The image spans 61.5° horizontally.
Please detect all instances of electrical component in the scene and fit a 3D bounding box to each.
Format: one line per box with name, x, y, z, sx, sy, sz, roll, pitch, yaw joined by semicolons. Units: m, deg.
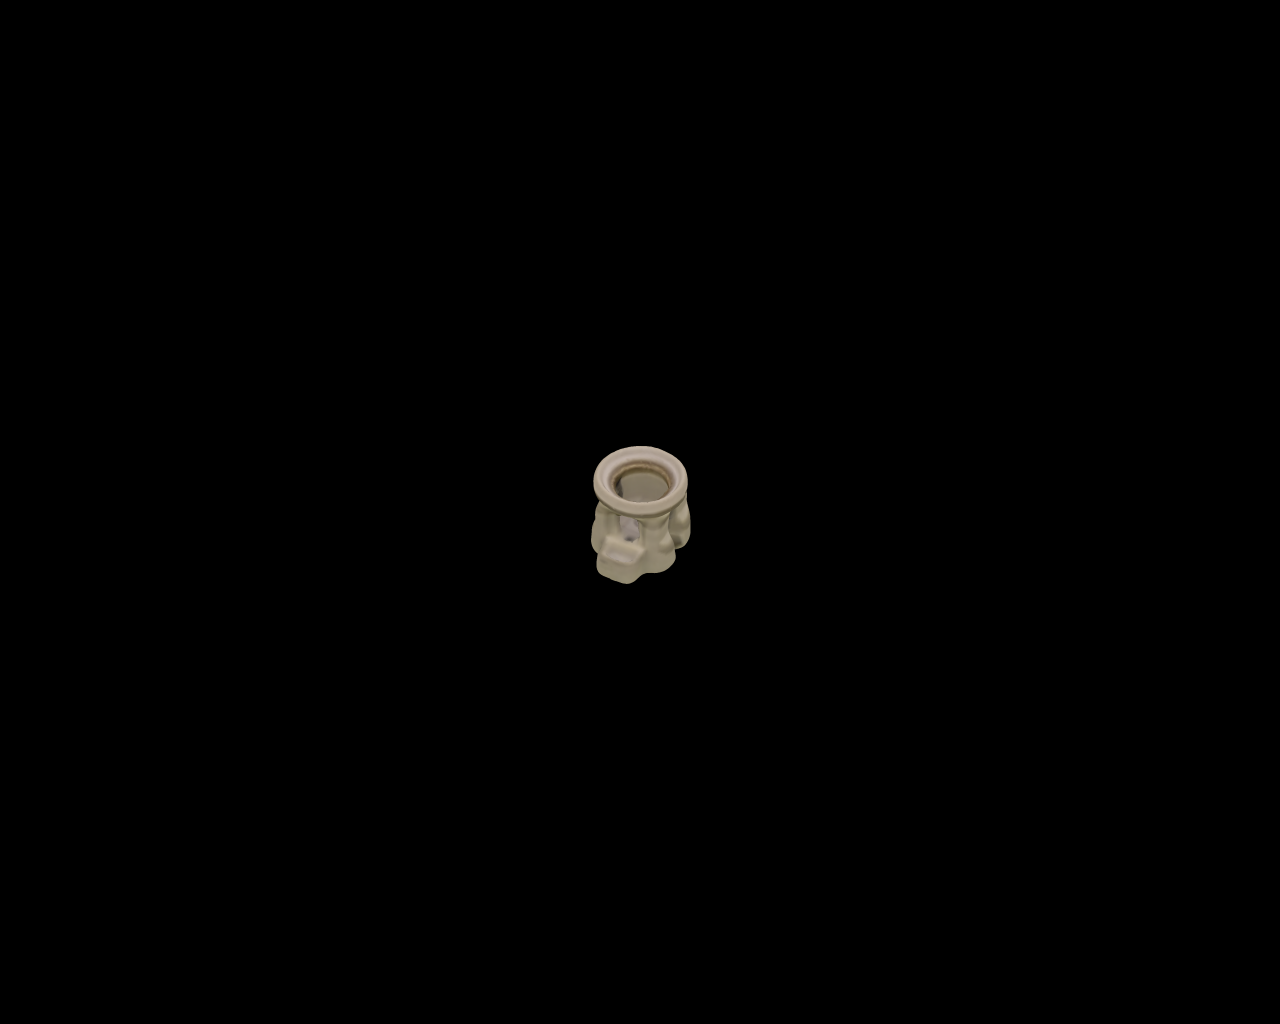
electrical component;0.001;-0.003;0.650;0.058;0.056;0.078;19;46;19
